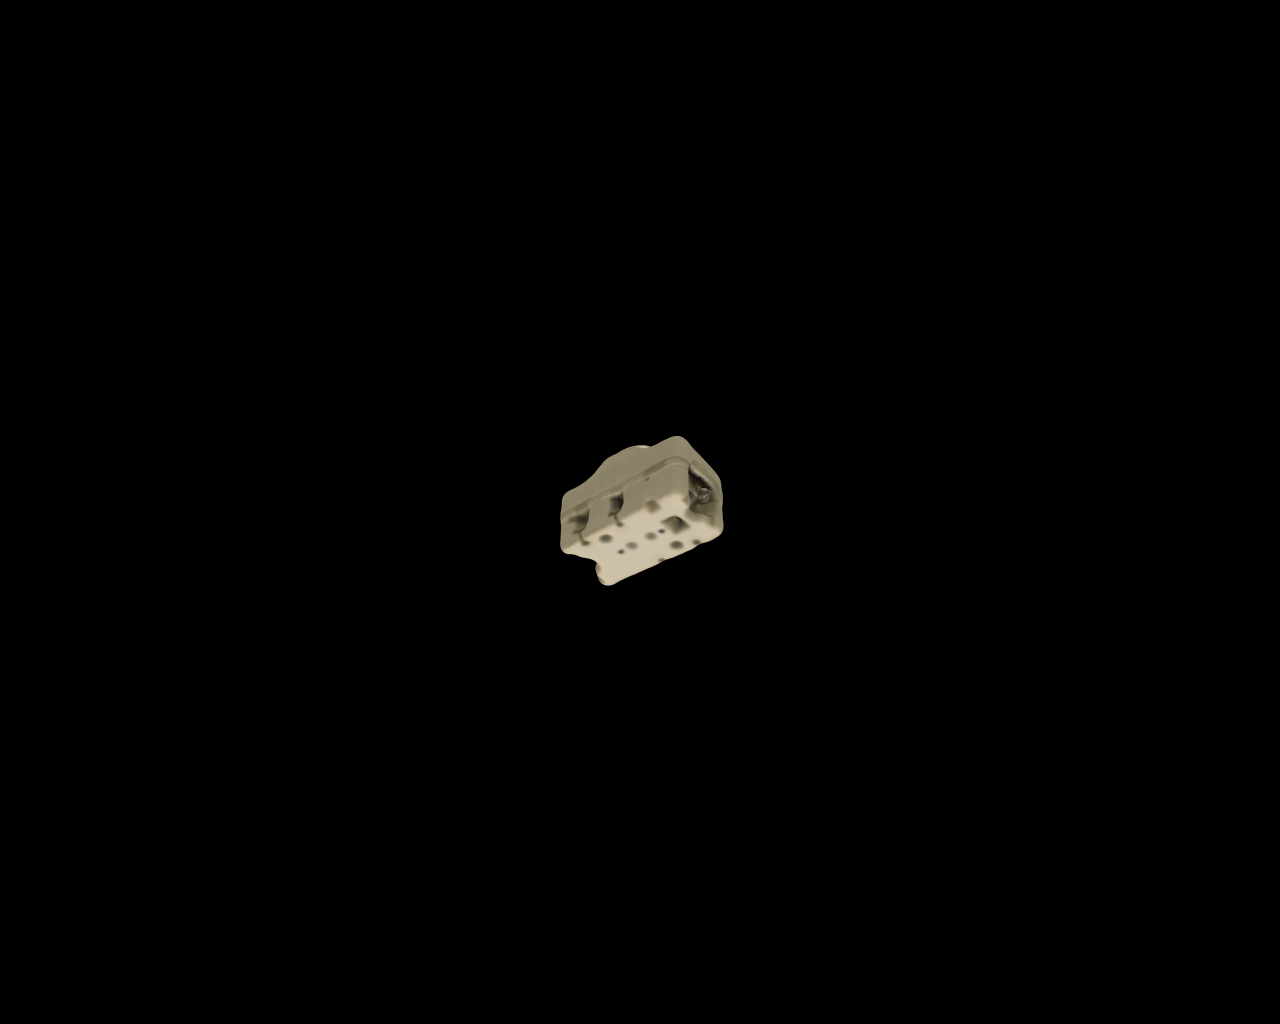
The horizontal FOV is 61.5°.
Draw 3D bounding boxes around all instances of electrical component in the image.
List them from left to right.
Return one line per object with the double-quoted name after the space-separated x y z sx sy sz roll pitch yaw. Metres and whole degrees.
0.001 -0.003 0.650 0.089 0.056 0.050 -26 -49 25 "electrical component"
